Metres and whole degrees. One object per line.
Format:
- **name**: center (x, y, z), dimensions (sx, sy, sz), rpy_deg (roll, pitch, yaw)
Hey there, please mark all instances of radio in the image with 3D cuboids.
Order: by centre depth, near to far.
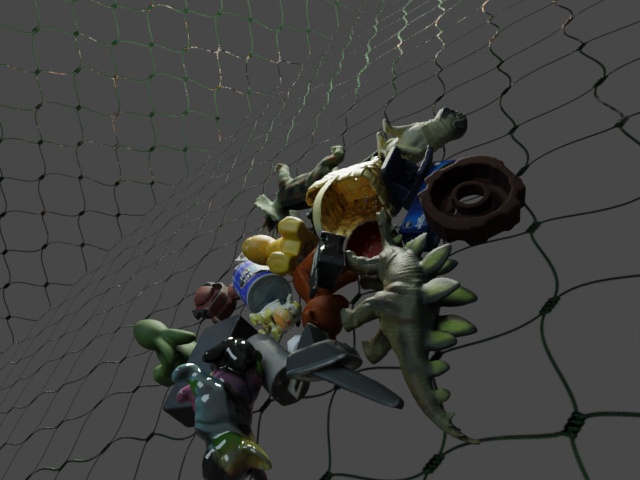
- **radio**: center (-0.227, 0.275, 1.133), dimensions (0.131, 0.073, 0.230), rpy_deg (-24, 29, 36)

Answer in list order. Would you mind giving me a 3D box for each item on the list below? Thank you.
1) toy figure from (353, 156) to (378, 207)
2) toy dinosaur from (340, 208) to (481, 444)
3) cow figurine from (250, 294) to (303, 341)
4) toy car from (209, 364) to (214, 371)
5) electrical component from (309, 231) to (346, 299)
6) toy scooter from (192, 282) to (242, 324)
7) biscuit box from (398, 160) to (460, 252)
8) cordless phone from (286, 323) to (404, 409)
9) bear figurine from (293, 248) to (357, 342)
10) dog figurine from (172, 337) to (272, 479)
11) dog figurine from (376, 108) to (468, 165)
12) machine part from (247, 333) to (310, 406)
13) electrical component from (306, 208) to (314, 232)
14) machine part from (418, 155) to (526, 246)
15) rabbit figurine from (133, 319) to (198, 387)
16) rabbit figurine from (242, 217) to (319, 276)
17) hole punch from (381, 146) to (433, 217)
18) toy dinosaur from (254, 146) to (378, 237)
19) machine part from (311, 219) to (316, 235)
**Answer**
- **toy figure**: center (0.106, -0.141, 1.332), dimensions (0.154, 0.058, 0.064), rpy_deg (-46, 2, -2)
- **toy dinosaur**: center (0.137, 0.106, 0.837), dimensions (0.199, 0.105, 0.472), rpy_deg (-27, 41, 24)
- **cow figurine**: center (-0.072, 0.151, 1.084), dimensions (0.098, 0.068, 0.167), rpy_deg (-34, 5, -27)
- **toy car**: center (-0.171, 0.284, 1.000), dimensions (0.089, 0.053, 0.202), rpy_deg (-40, 45, 39)
- **electrical component**: center (0.011, 0.050, 0.935), dimensions (0.119, 0.048, 0.074), rpy_deg (-86, 12, -47)
- **toy scooter**: center (-0.264, 0.164, 1.364), dimensions (0.184, 0.075, 0.135), rpy_deg (-15, 37, 36)
- **biscuit box**: center (0.220, -0.067, 1.035), dimensions (0.063, 0.059, 0.203), rpy_deg (3, 49, 38)
- **cordless phone**: center (0.051, 0.209, 0.825), dimensions (0.184, 0.146, 0.088), rpy_deg (22, 79, 23)
- **bear figurine**: center (0.015, 0.103, 1.006), dimensions (0.132, 0.120, 0.196), rpy_deg (-37, 27, 3)
- **dog figurine**: center (-0.131, 0.283, 0.866), dimensions (0.191, 0.108, 0.219), rpy_deg (-27, 57, -35)
- **dog figurine**: center (0.241, -0.223, 1.262), dimensions (0.191, 0.121, 0.172), rpy_deg (-13, -12, -10)
- **machine part**: center (-0.086, 0.233, 0.988), dimensions (0.079, 0.079, 0.243), rpy_deg (-47, 27, -12)
- **electrical component**: center (0.007, -0.063, 1.366), dimensions (0.102, 0.045, 0.078), rpy_deg (-18, 33, 41)
- **machine part**: center (0.262, -0.068, 0.931), dimensions (0.179, 0.056, 0.179), rpy_deg (-12, 45, 12)
- **rabbit figurine**: center (-0.354, 0.252, 1.234), dimensions (0.159, 0.170, 0.121), rpy_deg (-9, 41, 51)
- **rabbit figurine**: center (-0.084, 0.020, 1.167), dimensions (0.173, 0.162, 0.122), rpy_deg (0, 80, 31)
- **hole punch**: center (0.194, -0.128, 1.129), dimensions (0.092, 0.115, 0.142), rpy_deg (-3, 39, 26)
- **toy dinosaur**: center (-0.021, -0.137, 1.456), dimensions (0.405, 0.131, 0.192), rpy_deg (-20, 45, 31)
- **machine part**: center (-0.003, -0.004, 1.265), dimensions (0.039, 0.084, 0.139), rpy_deg (1, 53, 13)
